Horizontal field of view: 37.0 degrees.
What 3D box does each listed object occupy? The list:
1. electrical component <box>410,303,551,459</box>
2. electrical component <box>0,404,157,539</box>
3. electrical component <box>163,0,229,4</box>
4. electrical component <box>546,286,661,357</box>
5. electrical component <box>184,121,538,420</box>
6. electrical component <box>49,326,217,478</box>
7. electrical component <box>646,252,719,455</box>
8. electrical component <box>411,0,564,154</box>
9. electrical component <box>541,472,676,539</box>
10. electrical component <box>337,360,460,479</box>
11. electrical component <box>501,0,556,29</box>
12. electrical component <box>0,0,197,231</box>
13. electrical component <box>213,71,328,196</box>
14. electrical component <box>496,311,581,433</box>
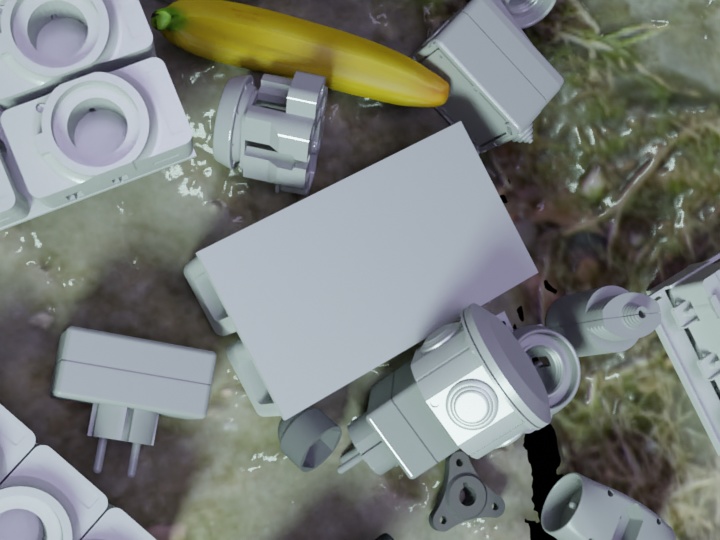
[{"bbox_3d":[0.070,0.064,0.616,0.051,0.080,0.080,-35,96,14],"label":"electrical component"},{"bbox_3d":[-0.183,0.140,0.567,0.150,0.062,0.089,44,70,-9],"label":"electrical component"},{"bbox_3d":[-0.098,-0.211,0.650,0.099,0.064,0.099,3,81,-20],"label":"electrical component"},{"bbox_3d":[0.160,0.033,0.700,0.043,0.081,0.043,3,81,-20],"label":"electrical component"},{"bbox_3d":[0.000,0.000,0.657,0.186,0.060,0.105,-28,92,-22],"label":"electrical component"},{"bbox_3d":[-0.131,0.077,0.603,0.083,0.047,0.075,12,78,-18],"label":"electrical component"},{"bbox_3d":[0.259,0.055,0.743,0.079,0.063,0.121,-28,92,-22],"label":"electrical component"},{"bbox_3d":[0.086,-0.125,0.707,0.096,0.062,0.061,45,70,-9],"label":"electrical component"},{"bbox_3d":[0.154,0.184,0.695,0.077,0.043,0.079,31,72,-14],"label":"electrical component"},{"bbox_3d":[0.018,0.098,0.651,0.077,0.065,0.047,-35,95,8],"label":"electrical component"},{"bbox_3d":[0.101,-0.194,0.720,0.048,0.066,0.055,-14,54,-22],"label":"electrical component"},{"bbox_3d":[-0.195,-0.081,0.575,0.186,0.060,0.105,-22,90,-9],"label":"electrical component"},{"bbox_3d":[-0.054,-0.085,0.645,0.057,0.078,0.058,12,46,3],"label":"electrical component"},{"bbox_3d":[0.104,0.065,0.688,0.058,0.057,0.078,-26,91,-22],"label":"electrical component"}]
